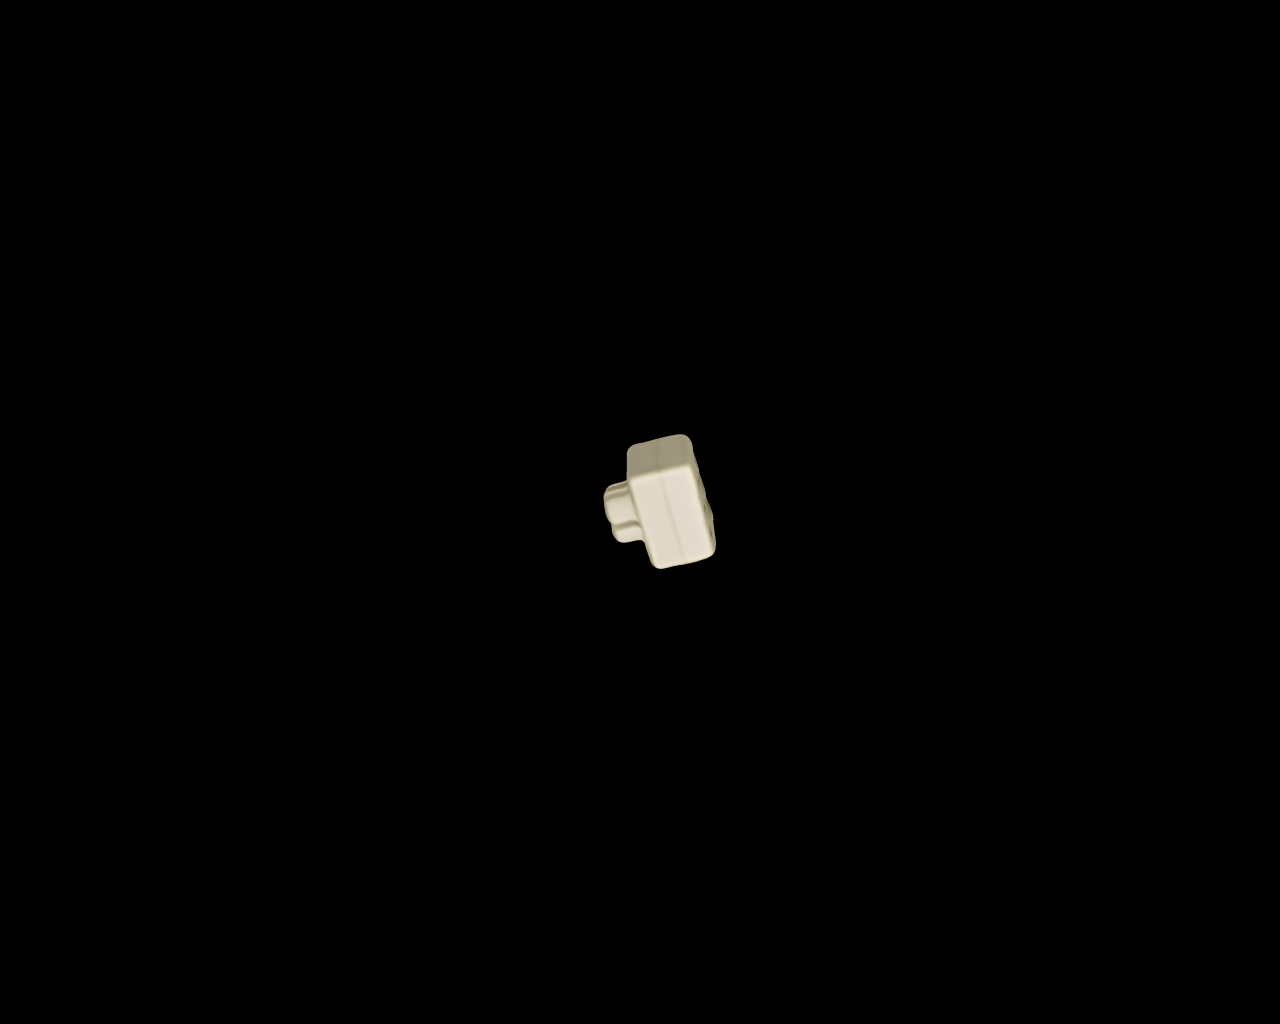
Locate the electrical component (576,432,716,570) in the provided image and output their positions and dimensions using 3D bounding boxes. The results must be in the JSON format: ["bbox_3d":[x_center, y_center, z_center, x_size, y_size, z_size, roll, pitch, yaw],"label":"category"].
[{"bbox_3d":[0.001,-0.003,0.650,0.077,0.065,0.047,-13,28,7],"label":"electrical component"}]
